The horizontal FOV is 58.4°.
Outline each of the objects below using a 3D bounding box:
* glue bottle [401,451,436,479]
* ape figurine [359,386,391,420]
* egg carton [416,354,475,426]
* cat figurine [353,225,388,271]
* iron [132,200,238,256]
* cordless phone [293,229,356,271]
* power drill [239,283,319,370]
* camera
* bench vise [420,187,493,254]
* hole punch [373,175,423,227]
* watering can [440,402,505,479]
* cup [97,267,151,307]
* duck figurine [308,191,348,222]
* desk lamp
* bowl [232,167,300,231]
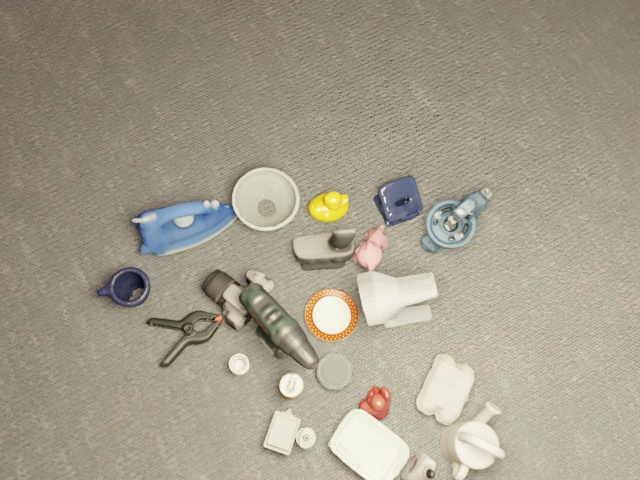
[{"bbox_3d":[0.219,0.493,1.222,0.037,0.173,0.078,31,72,5],"label":"glue bottle"},{"bbox_3d":[0.129,0.369,1.296,0.078,0.092,0.076,-11,73,-9],"label":"ape figurine"},{"bbox_3d":[0.292,0.347,1.331,0.107,0.069,0.150,27,72,4],"label":"egg carton"},{"bbox_3d":[0.127,0.020,1.394,0.067,0.117,0.128,27,72,4],"label":"cat figurine"},{"bbox_3d":[-0.317,-0.055,1.363,0.258,0.141,0.118,-18,75,-11],"label":"iron"},{"bbox_3d":[0.012,0.005,1.352,0.147,0.185,0.094,-8,73,-8],"label":"cordless phone"},{"bbox_3d":[-0.088,0.202,1.267,0.076,0.208,0.229,-40,80,-16],"label":"power drill"},{"bbox_3d":[-0.196,0.117,1.340,0.136,0.101,0.143,37,73,7],"label":"camera"},{"bbox_3d":[0.339,-0.074,1.391,0.121,0.219,0.207,31,72,5],"label":"bench vise"},{"bbox_3d":[0.204,-0.099,1.454,0.109,0.091,0.101,-22,75,-12],"label":"hole punch"},{"bbox_3d":[0.336,0.436,1.240,0.101,0.194,0.173,9,72,-2],"label":"watering can"},{"bbox_3d":[-0.443,0.120,1.319,0.118,0.095,0.091,-11,73,-9],"label":"cup"},{"bbox_3d":[0.024,-0.092,1.437,0.104,0.086,0.077,-8,73,-8],"label":"duck figurine"},{"bbox_3d":[0.175,0.131,1.313,0.203,0.213,0.118,-9,73,-8],"label":"desk lamp"},{"bbox_3d":[-0.134,-0.091,1.427,0.167,0.074,0.167,2,72,-5],"label":"bowl"}]
